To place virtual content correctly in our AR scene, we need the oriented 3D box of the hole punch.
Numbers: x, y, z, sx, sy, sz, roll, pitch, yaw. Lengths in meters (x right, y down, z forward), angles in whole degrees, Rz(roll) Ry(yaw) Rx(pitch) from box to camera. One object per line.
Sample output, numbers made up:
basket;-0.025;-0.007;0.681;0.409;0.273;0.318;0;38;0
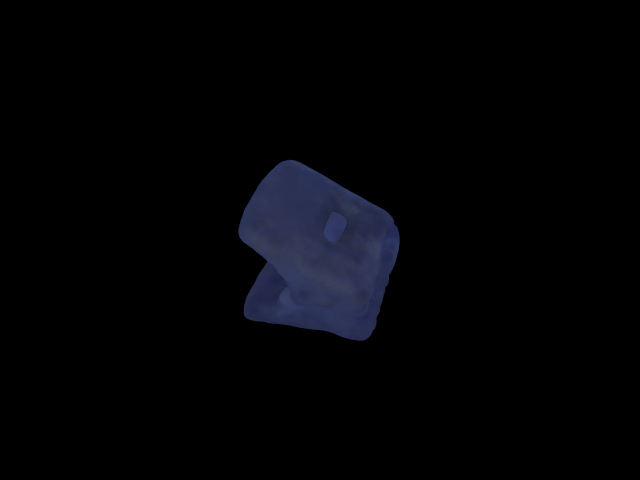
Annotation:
hole punch;0.004;0.001;0.400;0.101;0.091;0.109;8;36;12
